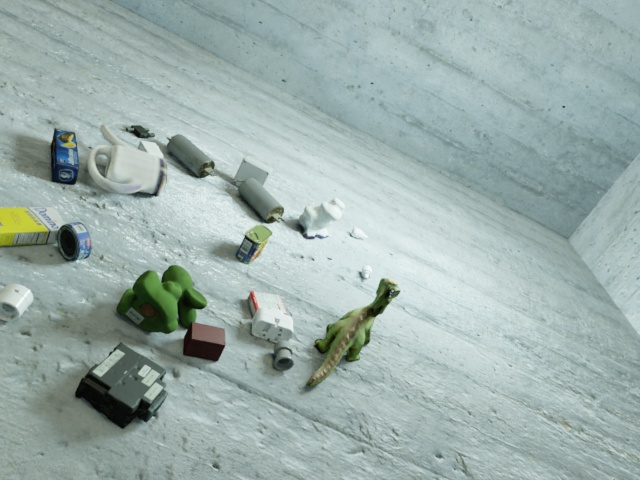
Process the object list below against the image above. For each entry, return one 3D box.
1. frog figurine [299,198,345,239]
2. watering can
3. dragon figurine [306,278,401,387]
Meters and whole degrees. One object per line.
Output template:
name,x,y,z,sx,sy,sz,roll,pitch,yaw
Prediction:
frog figurine,0.005,-0.090,1.780,0.137,0.157,0.125,14,28,-30
watering can,-0.565,-0.235,1.527,0.223,0.102,0.355,15,32,-28
dragon figurine,0.108,0.199,1.293,0.122,0.239,0.416,38,25,5
